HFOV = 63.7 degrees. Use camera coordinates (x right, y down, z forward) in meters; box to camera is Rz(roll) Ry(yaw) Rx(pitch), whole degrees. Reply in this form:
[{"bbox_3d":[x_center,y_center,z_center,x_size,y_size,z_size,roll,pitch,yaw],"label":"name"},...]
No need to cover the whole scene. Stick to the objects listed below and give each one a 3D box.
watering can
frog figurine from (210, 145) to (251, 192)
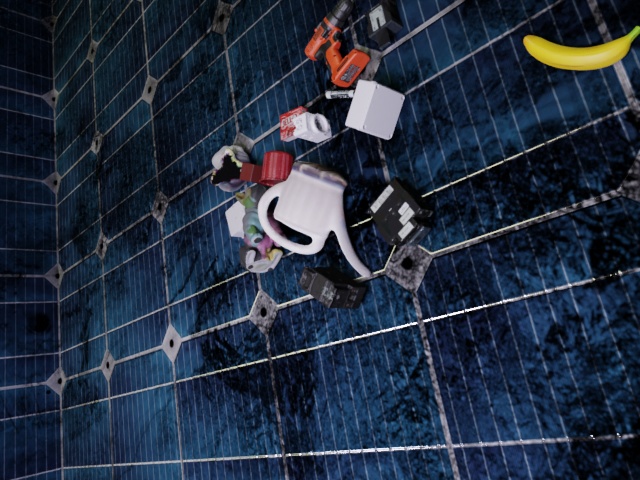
[{"bbox_3d":[0.004,-0.063,1.253,0.350,0.103,0.224,24,94,24],"label":"watering can"},{"bbox_3d":[-0.267,-0.219,1.555,0.161,0.122,0.136,-118,35,-74],"label":"frog figurine"}]
